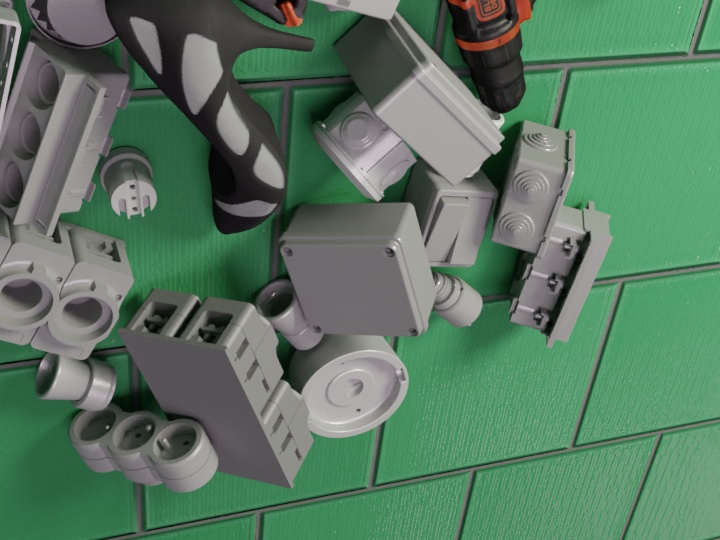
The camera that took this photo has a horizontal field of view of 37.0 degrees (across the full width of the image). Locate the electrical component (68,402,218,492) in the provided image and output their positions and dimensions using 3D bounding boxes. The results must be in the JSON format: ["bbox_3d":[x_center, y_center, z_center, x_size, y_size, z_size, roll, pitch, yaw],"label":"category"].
[{"bbox_3d":[-0.188,0.167,0.957,0.138,0.052,0.073,7,138,26],"label":"electrical component"}]

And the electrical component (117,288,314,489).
[{"bbox_3d":[-0.117,0.101,0.933,0.105,0.060,0.186,7,138,26],"label":"electrical component"}]

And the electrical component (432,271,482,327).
[{"bbox_3d":[0.082,0.023,1.010,0.040,0.040,0.078,-43,131,12],"label":"electrical component"}]

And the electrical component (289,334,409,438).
[{"bbox_3d":[-0.015,0.098,1.013,0.108,0.060,0.108,-12,130,-15],"label":"electrical component"}]

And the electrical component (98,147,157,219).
[{"bbox_3d":[-0.177,-0.066,0.822,0.040,0.046,0.040,-12,130,-15],"label":"electrical component"}]

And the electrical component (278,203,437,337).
[{"bbox_3d":[0.000,0.000,0.911,0.109,0.056,0.108,1,132,22],"label":"electrical component"}]

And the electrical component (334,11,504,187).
[{"bbox_3d":[0.045,-0.135,0.824,0.056,0.108,0.109,-41,131,14],"label":"electrical component"}]

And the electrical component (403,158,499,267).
[{"bbox_3d":[0.074,-0.042,0.941,0.062,0.061,0.096,1,125,-24],"label":"electrical component"}]

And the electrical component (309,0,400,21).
[{"bbox_3d":[-0.005,-0.233,0.767,0.100,0.048,0.099,7,124,-29],"label":"electrical component"}]

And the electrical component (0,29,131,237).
[{"bbox_3d":[-0.215,-0.097,0.764,0.063,0.079,0.121,-13,138,-54],"label":"electrical component"}]

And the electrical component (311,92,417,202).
[{"bbox_3d":[0.003,-0.098,0.855,0.051,0.080,0.080,-41,131,4],"label":"electrical component"}]

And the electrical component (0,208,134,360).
[{"bbox_3d":[-0.264,0.007,0.830,0.150,0.061,0.089,20,116,-34],"label":"electrical component"}]

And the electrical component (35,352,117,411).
[{"bbox_3d":[-0.243,0.095,0.920,0.055,0.045,0.045,21,115,-35],"label":"electrical component"}]

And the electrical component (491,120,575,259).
[{"bbox_3d":[0.149,-0.072,0.928,0.048,0.099,0.099,16,123,2],"label":"electrical component"}]

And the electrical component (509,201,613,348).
[{"bbox_3d":[0.186,0.000,1.018,0.063,0.078,0.121,16,122,0],"label":"electrical component"}]

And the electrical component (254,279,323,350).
[{"bbox_3d":[-0.060,0.043,0.964,0.044,0.044,0.065,-34,137,4],"label":"electrical component"}]

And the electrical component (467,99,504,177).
[{"bbox_3d":[0.090,-0.112,0.904,0.045,0.045,0.055,9,123,-29],"label":"electrical component"}]
